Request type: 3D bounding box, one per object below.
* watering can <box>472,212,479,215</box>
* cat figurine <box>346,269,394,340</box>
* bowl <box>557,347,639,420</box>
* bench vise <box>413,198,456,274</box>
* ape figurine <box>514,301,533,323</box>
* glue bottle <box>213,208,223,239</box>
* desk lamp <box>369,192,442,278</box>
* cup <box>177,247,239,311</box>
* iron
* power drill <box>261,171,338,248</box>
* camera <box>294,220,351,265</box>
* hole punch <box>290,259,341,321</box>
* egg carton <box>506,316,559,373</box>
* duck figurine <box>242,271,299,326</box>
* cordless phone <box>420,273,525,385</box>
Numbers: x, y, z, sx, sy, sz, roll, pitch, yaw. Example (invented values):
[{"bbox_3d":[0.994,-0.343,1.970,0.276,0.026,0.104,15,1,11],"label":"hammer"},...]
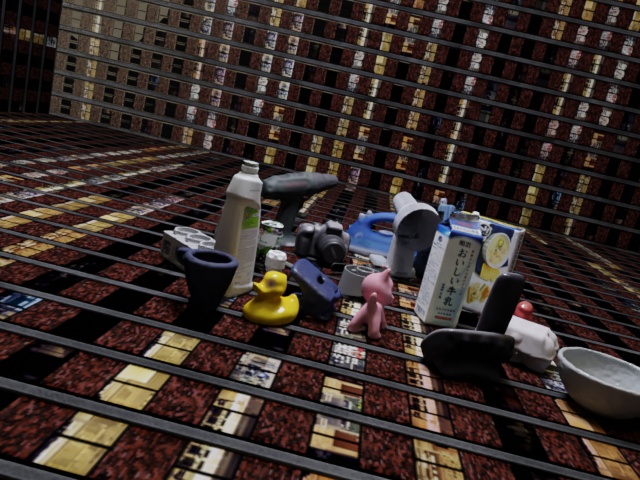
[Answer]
[{"bbox_3d":[0.435,0.015,1.651,0.173,0.194,0.101,12,12,-7],"label":"watering can"},{"bbox_3d":[0.102,0.108,1.063,0.067,0.118,0.128,15,12,11],"label":"cat figurine"},{"bbox_3d":[0.465,0.244,0.937,0.167,0.075,0.167,13,12,-3],"label":"bowl"},{"bbox_3d":[0.342,0.010,1.514,0.122,0.220,0.206,2,17,-42],"label":"bench vise"},{"bbox_3d":[0.407,0.169,1.170,0.077,0.092,0.076,17,13,19],"label":"ape figurine"},{"bbox_3d":[-0.199,-0.045,1.302,0.077,0.173,0.037,21,14,31],"label":"glue bottle"},{"bbox_3d":[0.218,-0.011,1.493,0.118,0.213,0.203,10,13,-16],"label":"desk lamp"},{"bbox_3d":[-0.203,0.067,0.978,0.117,0.095,0.092,18,13,22],"label":"cup"},{"bbox_3d":[0.184,-0.020,1.666,0.258,0.141,0.118,13,12,-3],"label":"iron"},{"bbox_3d":[-0.064,-0.088,1.552,0.230,0.208,0.075,4,15,-37],"label":"power drill"},{"bbox_3d":[0.014,0.005,1.471,0.143,0.101,0.136,11,12,-8],"label":"camera"},{"bbox_3d":[-0.010,0.091,1.083,0.101,0.091,0.109,15,12,8],"label":"hole punch"},{"bbox_3d":[0.374,0.191,1.091,0.150,0.069,0.107,19,14,25],"label":"egg carton"},{"bbox_3d":[-0.079,0.097,0.997,0.105,0.086,0.077,3,16,-38],"label":"duck figurine"},{"bbox_3d":[0.259,0.134,0.952,0.148,0.185,0.094,8,13,-21],"label":"cordless phone"}]
